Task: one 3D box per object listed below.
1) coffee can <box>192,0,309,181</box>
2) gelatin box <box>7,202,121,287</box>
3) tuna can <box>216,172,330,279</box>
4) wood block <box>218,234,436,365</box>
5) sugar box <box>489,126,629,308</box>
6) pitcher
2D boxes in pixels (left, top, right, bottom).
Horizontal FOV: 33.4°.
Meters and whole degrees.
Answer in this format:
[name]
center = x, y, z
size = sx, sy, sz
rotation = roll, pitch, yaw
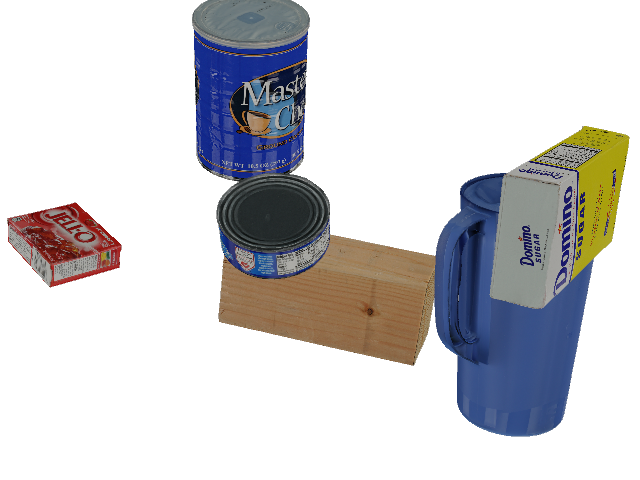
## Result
[coffee can]
center = -0.063, -0.139, 0.969
size = 0.103, 0.140, 0.103
rotation = 2, 36, -2
[gelatin box]
center = -0.240, 0.002, 0.997
size = 0.073, 0.030, 0.089
rotation = -16, 40, -37
[tuna can]
center = -0.035, -0.011, 0.811
size = 0.086, 0.034, 0.086
rotation = -1, 45, 1
[wood block]
center = 0.009, 0.051, 1.093
size = 0.206, 0.091, 0.090
rotation = 12, 22, 12
[sugar box]
center = 0.180, -0.021, 0.787
size = 0.048, 0.093, 0.176
rotation = 13, 23, 25
[pitcher]
center = 0.185, 0.065, 1.031
size = 0.149, 0.243, 0.145
rotation = 5, 21, 8
